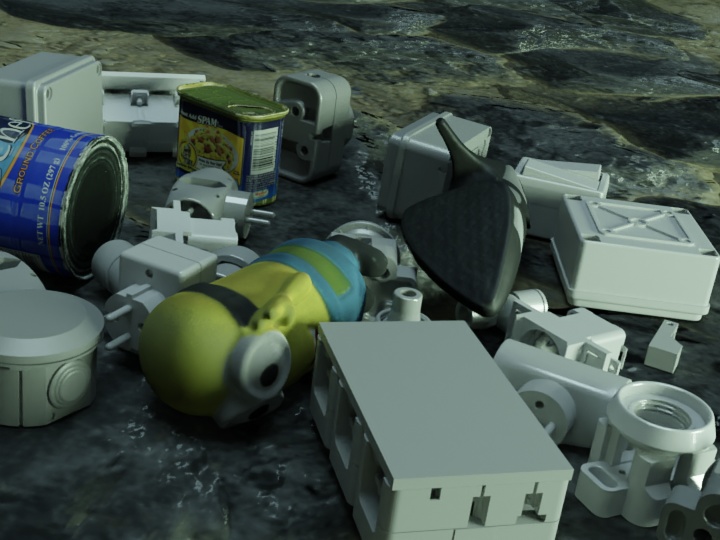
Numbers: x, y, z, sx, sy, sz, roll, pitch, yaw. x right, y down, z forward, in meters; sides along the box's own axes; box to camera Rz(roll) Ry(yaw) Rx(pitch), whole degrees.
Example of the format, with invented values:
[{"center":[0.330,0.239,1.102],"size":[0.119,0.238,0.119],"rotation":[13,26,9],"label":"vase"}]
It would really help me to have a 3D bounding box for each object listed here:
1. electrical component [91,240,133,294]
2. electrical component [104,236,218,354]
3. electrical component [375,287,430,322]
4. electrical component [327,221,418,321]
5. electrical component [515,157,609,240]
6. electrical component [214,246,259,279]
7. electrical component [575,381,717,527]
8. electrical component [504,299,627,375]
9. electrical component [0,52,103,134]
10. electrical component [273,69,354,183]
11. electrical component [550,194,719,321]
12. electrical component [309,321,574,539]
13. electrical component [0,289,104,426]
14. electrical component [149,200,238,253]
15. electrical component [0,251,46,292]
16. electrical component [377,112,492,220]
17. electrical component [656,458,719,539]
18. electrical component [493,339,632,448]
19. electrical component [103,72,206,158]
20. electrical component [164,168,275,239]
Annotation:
[{"center":[-0.153,0.004,0.721],"size":[0.044,0.044,0.065],"rotation":[-10,25,-35],"label":"electrical component"},{"center":[-0.128,0.025,0.649],"size":[0.047,0.065,0.077],"rotation":[18,26,22],"label":"electrical component"},{"center":[0.025,0.042,0.661],"size":[0.043,0.062,0.043],"rotation":[7,24,-3],"label":"electrical component"},{"center":[0.000,0.000,0.756],"size":[0.078,0.058,0.057],"rotation":[7,27,-2],"label":"electrical component"},{"center":[0.179,-0.062,0.942],"size":[0.096,0.061,0.061],"rotation":[13,24,13],"label":"electrical component"},{"center":[-0.089,0.012,0.716],"size":[0.045,0.045,0.055],"rotation":[11,24,7],"label":"electrical component"},{"center":[0.159,0.097,0.582],"size":[0.078,0.057,0.058],"rotation":[-5,27,-26],"label":"electrical component"},{"center":[0.134,0.053,0.697],"size":[0.064,0.042,0.081],"rotation":[-8,28,-39],"label":"electrical component"},{"center":[-0.255,-0.112,0.869],"size":[0.056,0.108,0.108],"rotation":[9,24,9],"label":"electrical component"},{"center":[-0.044,-0.135,0.998],"size":[0.054,0.095,0.059],"rotation":[22,27,28],"label":"electrical component"},{"center":[0.213,-0.012,0.847],"size":[0.109,0.056,0.108],"rotation":[7,24,-1],"label":"electrical component"},{"center":[0.034,0.088,0.559],"size":[0.089,0.061,0.150],"rotation":[0,25,-16],"label":"electrical component"},{"center":[-0.185,0.047,0.602],"size":[0.080,0.051,0.080],"rotation":[6,24,-3],"label":"electrical component"},{"center":[-0.120,-0.016,0.773],"size":[0.064,0.042,0.081],"rotation":[4,25,-13],"label":"electrical component"},{"center":[-0.240,0.020,0.653],"size":[0.079,0.043,0.077],"rotation":[-15,33,-42],"label":"electrical component"},{"center":[0.066,-0.090,0.952],"size":[0.057,0.078,0.113],"rotation":[19,26,19],"label":"electrical component"},{"center":[0.195,0.124,0.534],"size":[0.078,0.058,0.057],"rotation":[18,29,24],"label":"electrical component"},{"center":[0.109,0.079,0.624],"size":[0.077,0.044,0.079],"rotation":[18,26,23],"label":"electrical component"},{"center":[-0.208,-0.144,1.001],"size":[0.121,0.078,0.063],"rotation":[-1,54,-20],"label":"electrical component"},{"center":[-0.107,-0.046,0.843],"size":[0.079,0.043,0.077],"rotation":[9,24,4],"label":"electrical component"}]
